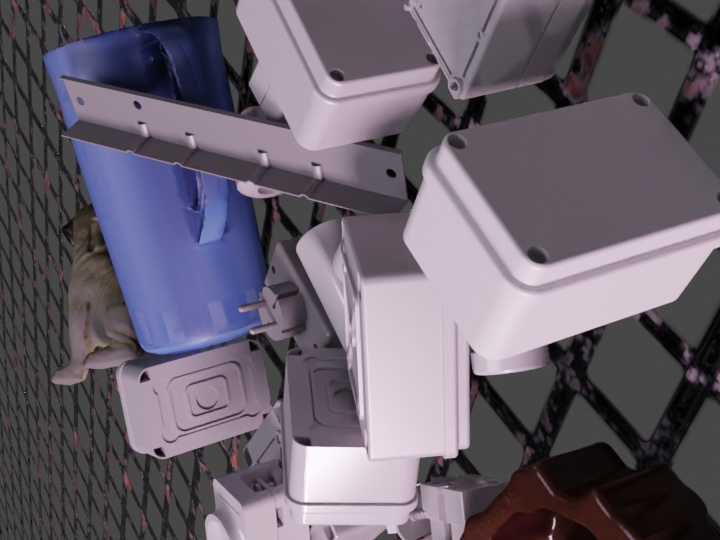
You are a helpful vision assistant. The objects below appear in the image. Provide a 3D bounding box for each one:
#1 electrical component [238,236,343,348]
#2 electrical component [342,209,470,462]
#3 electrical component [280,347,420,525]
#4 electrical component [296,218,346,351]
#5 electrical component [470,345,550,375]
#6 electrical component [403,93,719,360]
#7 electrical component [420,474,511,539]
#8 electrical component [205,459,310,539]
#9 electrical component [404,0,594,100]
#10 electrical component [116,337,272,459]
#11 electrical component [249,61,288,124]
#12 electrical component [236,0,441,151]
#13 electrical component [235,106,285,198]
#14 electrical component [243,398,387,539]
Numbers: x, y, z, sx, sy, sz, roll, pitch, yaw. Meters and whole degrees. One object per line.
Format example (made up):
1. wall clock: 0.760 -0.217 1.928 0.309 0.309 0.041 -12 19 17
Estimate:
1. electrical component: -0.044 0.026 0.729 0.083 0.076 0.047 59 147 28
2. electrical component: 0.023 0.033 0.593 0.108 0.056 0.108 -108 14 -69
3. electrical component: -0.008 0.100 0.660 0.113 0.078 0.057 -103 16 -63
4. electrical component: 0.000 0.000 0.671 0.077 0.044 0.079 63 149 23
5. electrical component: 0.075 0.028 0.556 0.040 0.040 0.046 -11 88 61
6. electrical component: 0.085 -0.021 0.439 0.078 0.113 0.057 59 150 29
7. electrical component: 0.064 0.150 0.622 0.066 0.048 0.055 -9 87 61
8. electrical component: -0.071 0.186 0.745 0.050 0.056 0.089 25 123 55
9. electrical component: 0.066 -0.125 0.489 0.061 0.061 0.096 65 157 23
10. electrical component: -0.138 0.103 0.891 0.057 0.113 0.078 2 104 58
11. electrical component: -0.025 -0.108 0.666 0.076 0.047 0.065 62 149 16
12. electrical component: -0.013 -0.132 0.602 0.113 0.078 0.057 65 152 20
13. electrical component: -0.069 -0.085 0.759 0.048 0.048 0.062 -48 54 57
14. electrical component: -0.031 0.153 0.781 0.108 0.056 0.108 65 149 20
